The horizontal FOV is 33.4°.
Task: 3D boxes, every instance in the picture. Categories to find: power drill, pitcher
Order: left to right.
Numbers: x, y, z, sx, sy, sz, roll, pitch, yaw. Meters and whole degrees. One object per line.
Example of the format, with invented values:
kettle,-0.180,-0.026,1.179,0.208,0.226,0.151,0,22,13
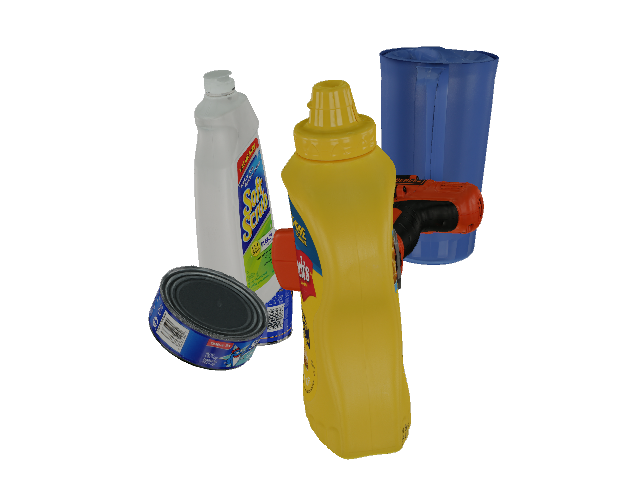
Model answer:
power drill,0.031,-0.012,0.922,0.185,0.057,0.187,1,20,25
pitcher,0.128,-0.097,1.222,0.149,0.243,0.145,-10,20,-32

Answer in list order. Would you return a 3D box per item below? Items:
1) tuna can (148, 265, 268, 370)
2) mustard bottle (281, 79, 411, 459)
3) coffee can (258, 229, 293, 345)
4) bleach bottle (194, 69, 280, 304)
tuna can,-0.084,0.058,0.799,0.086,0.034,0.086,20,27,-11
mustard bottle,0.013,0.011,0.558,0.058,0.192,0.096,-7,24,-4
coffee can,-0.089,0.065,1.523,0.103,0.140,0.103,2,22,-1
bleach bottle,-0.096,-0.050,1.115,0.068,0.251,0.102,7,27,27
